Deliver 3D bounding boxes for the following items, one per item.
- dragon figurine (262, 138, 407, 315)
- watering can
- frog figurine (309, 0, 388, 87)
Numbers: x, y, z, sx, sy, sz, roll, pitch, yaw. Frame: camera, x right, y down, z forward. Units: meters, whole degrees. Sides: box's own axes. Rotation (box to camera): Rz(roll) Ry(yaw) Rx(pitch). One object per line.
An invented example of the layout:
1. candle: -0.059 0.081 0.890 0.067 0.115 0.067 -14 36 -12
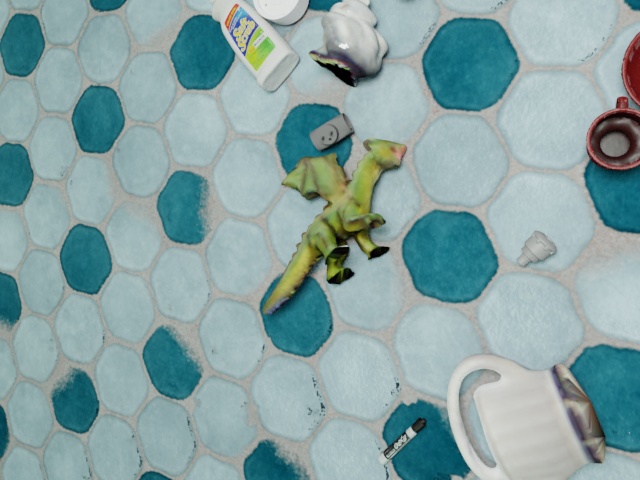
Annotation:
1. dragon figurine: 0.003 -0.050 1.003 0.407 0.121 0.247 -33 60 17
2. watering can: 0.346 0.345 0.832 0.223 0.104 0.350 -24 80 20
3. frog figurine: 0.067 -0.384 0.958 0.137 0.123 0.159 25 91 -13
